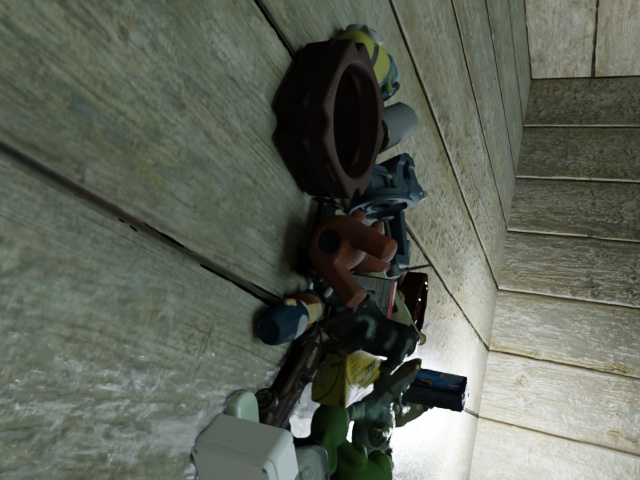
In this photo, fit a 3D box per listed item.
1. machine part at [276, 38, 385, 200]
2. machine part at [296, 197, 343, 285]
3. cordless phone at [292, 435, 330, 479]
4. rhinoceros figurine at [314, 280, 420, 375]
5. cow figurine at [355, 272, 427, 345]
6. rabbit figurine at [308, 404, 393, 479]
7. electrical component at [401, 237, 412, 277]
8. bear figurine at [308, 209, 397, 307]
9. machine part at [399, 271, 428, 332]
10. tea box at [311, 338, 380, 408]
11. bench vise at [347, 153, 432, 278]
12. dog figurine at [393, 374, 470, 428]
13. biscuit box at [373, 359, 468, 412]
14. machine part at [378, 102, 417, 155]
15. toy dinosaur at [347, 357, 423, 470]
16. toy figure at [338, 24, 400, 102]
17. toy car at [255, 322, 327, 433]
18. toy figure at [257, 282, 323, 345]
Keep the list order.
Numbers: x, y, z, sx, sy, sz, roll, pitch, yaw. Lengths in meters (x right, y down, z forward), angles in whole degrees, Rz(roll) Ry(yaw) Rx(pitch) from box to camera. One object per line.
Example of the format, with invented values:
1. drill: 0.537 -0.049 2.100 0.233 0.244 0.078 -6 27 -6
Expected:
1. machine part: 0.021 -0.178 0.811 0.201 0.087 0.200 -68 149 -26
2. machine part: -0.002 -0.003 0.858 0.084 0.039 0.139 36 65 -55
3. cordless phone: -0.065 0.380 0.767 0.184 0.089 0.146 -28 120 -54
4. rhinoceros figurine: 0.067 0.136 0.869 0.112 0.190 0.073 -60 169 3
5. cow figurine: 0.112 0.116 1.001 0.127 0.085 0.195 31 32 -56
6. rabbit figurine: 0.021 0.365 0.923 0.159 0.121 0.170 -7 76 -51
7. electrical component: 0.198 0.038 1.282 0.063 0.021 0.094 41 60 -58
8. bear figurine: 0.066 0.027 0.831 0.120 0.132 0.195 -55 152 8
9. machine part: 0.221 0.164 1.303 0.179 0.056 0.179 9 90 -70
10. tea box: 0.052 0.226 0.978 0.169 0.068 0.098 -9 103 -62
11. bench vise: 0.133 -0.046 1.000 0.223 0.129 0.240 17 62 -55
12. dog figurine: 0.239 0.383 1.252 0.121 0.191 0.172 57 48 -52
13. biscuit box: 0.221 0.321 1.186 0.059 0.203 0.062 -52 141 -49
14. machine part: 0.126 -0.214 1.023 0.243 0.079 0.079 -36 127 -55
15. toy dinosaur: 0.110 0.415 1.096 0.192 0.131 0.404 -11 111 -62
16. toy figure: 0.084 -0.292 0.919 0.180 0.082 0.089 36 61 -63
17. toy car: -0.037 0.210 0.818 0.202 0.053 0.089 -55 139 -42
18. toy figure: -0.036 0.111 0.795 0.058 0.064 0.154 50 28 10
